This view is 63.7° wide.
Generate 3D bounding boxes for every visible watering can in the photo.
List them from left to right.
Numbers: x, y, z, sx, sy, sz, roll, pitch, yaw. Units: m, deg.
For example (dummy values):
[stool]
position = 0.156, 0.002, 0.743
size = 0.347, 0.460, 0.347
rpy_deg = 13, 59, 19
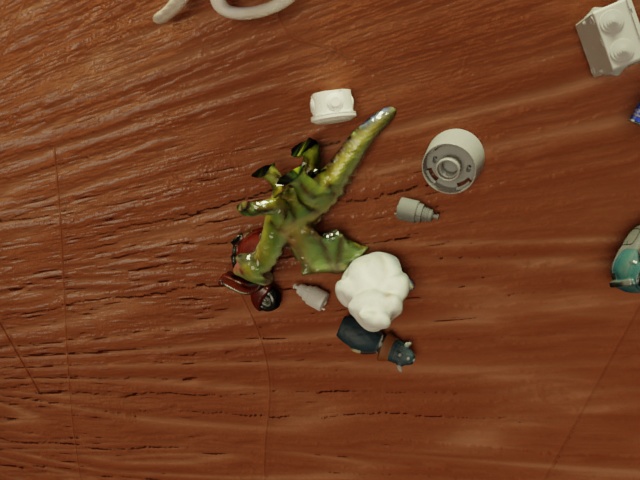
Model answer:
[watering can]
position = -0.171, -0.502, 0.908
size = 0.347, 0.222, 0.105
rpy_deg = 1, 13, 23

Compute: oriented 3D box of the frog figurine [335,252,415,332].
[frog figurine]
position = 0.089, 0.092, 0.910
size = 0.137, 0.121, 0.161
rpy_deg = -1, 13, 23

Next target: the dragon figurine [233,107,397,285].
[dragon figurine]
position = 0.003, -0.048, 0.950
size = 0.409, 0.239, 0.124
rpy_deg = -28, 27, 5
